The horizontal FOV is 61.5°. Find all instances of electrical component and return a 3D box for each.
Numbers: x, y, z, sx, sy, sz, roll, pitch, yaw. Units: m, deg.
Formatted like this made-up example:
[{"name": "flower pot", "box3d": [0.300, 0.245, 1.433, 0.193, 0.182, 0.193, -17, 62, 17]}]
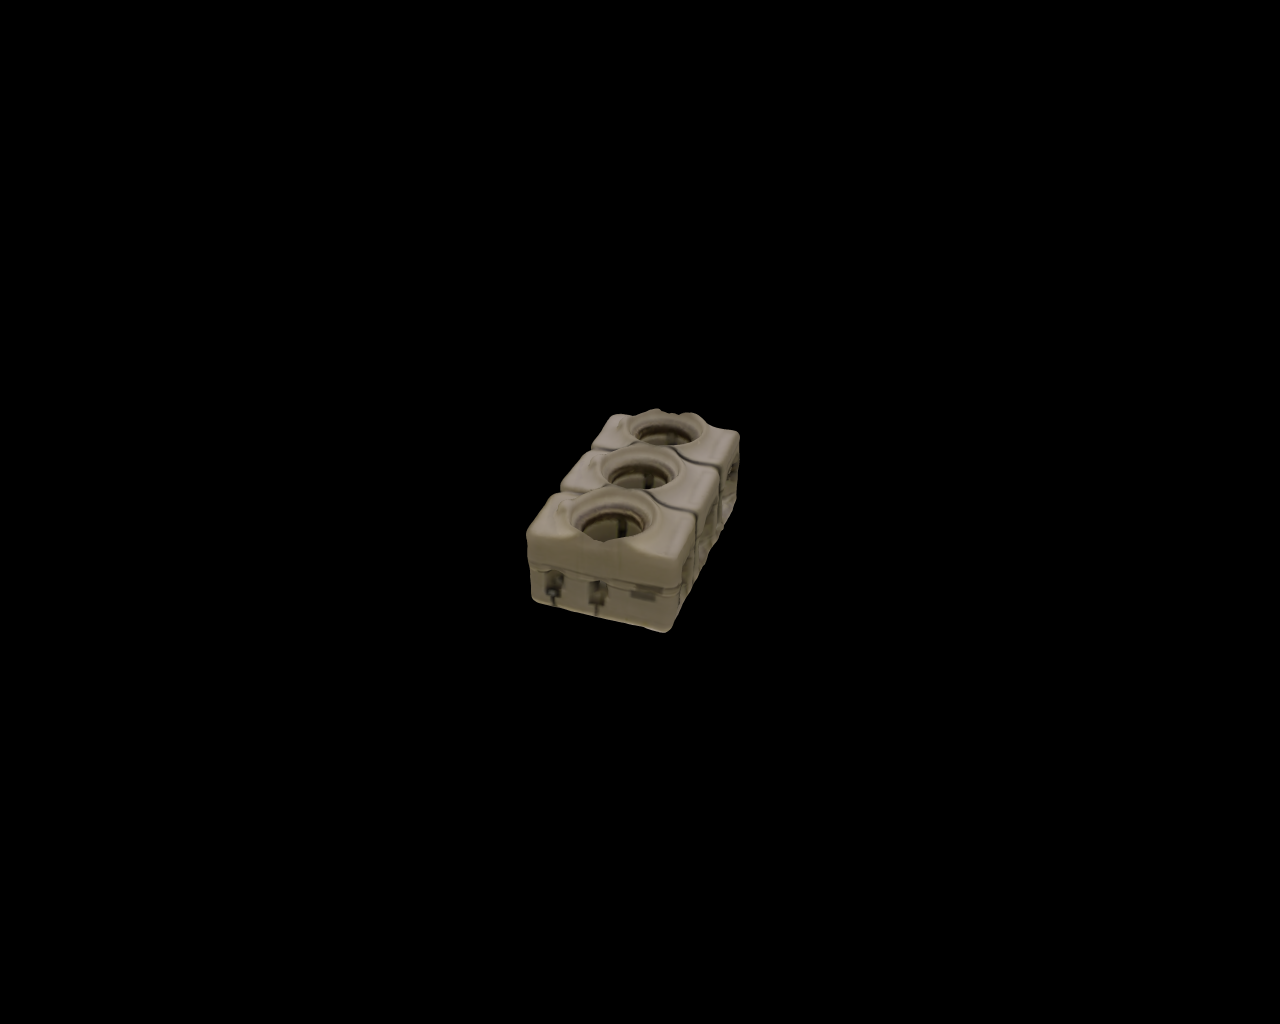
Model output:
[{"name": "electrical component", "box3d": [0.001, -0.003, 0.650, 0.089, 0.061, 0.150, 10, 35, 15]}]
